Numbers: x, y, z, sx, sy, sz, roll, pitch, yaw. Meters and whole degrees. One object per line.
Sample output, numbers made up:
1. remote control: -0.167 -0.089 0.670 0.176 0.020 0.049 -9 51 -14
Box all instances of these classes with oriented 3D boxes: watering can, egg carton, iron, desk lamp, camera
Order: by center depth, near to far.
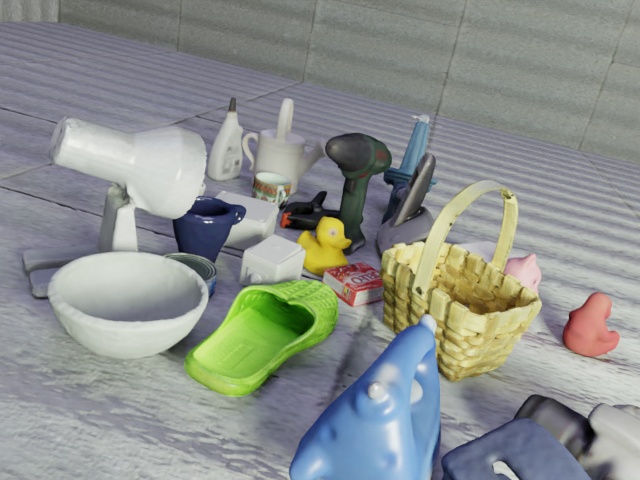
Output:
1. iron: 0.075 0.141 0.555 0.118 0.141 0.259 20 24 18
2. camera: 0.271 0.201 0.569 0.136 0.101 0.144 30 28 36
3. desk lamp: -0.259 -0.048 0.728 0.204 0.213 0.117 -5 28 -35
4. egg carton: 0.275 0.051 0.963 0.151 0.069 0.107 -6 29 -38
5. watering can: -0.073 -0.200 1.208 0.173 0.194 0.100 5 24 -17

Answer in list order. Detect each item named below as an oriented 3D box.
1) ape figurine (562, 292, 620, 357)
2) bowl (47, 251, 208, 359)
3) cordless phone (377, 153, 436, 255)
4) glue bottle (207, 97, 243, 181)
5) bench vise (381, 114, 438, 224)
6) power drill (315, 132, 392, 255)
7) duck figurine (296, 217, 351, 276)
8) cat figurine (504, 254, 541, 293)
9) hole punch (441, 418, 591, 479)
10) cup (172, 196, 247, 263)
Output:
1. ape figurine: 0.399 0.120 0.839 0.076 0.092 0.077 2 25 -24
2. bowl: -0.211 0.080 0.634 0.167 0.075 0.167 11 23 -4
3. cordless phone: 0.165 -0.054 1.003 0.094 0.185 0.147 10 23 -6
4. glue bottle: -0.192 -0.213 1.204 0.037 0.173 0.078 26 26 29
5. bench vise: 0.195 -0.137 1.167 0.121 0.220 0.207 8 23 -10
6. power drill: 0.054 -0.087 0.991 0.075 0.208 0.230 21 24 20
7. duck figurine: 0.008 0.003 0.915 0.104 0.086 0.078 30 28 36
8. cat figurine: 0.285 0.070 0.861 0.128 0.118 0.067 -10 31 -42
9. hole punch: 0.163 0.217 0.487 0.101 0.091 0.108 2 25 -24
10. cup: -0.164 -0.009 0.841 0.118 0.095 0.091 -10 32 -43
